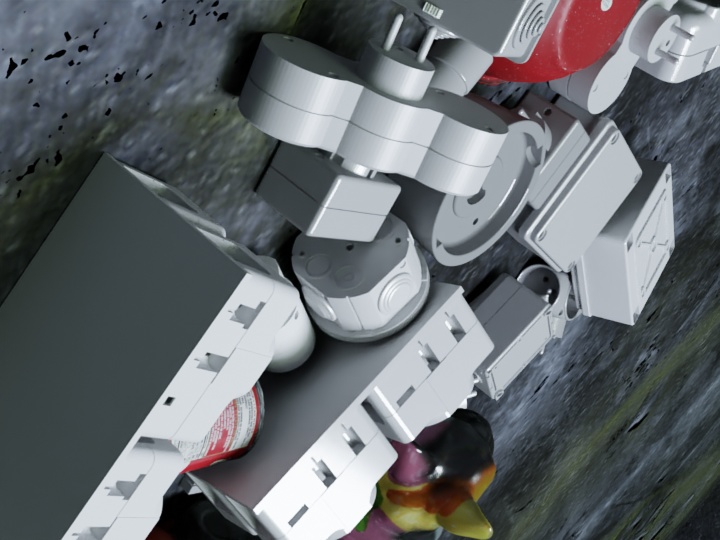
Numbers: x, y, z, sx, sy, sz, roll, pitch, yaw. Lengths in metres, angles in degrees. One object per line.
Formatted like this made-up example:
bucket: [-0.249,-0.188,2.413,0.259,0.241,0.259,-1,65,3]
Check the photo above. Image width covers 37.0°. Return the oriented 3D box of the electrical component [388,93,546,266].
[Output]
electrical component: [0.063,-0.064,0.701,0.108,0.060,0.108,-36,148,-27]

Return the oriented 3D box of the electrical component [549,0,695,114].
electrical component: [0.202,-0.172,0.765,0.052,0.074,0.138,10,114,-58]

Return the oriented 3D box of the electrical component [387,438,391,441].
electrical component: [0.045,0.152,0.927,0.078,0.058,0.057,-34,144,-31]

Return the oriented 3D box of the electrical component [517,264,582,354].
electrical component: [0.171,0.038,0.977,0.077,0.044,0.079,14,91,-59]

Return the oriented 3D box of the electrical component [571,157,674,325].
electrical component: [0.232,-0.027,0.946,0.108,0.056,0.108,-53,143,-32]

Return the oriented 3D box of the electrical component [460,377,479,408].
electrical component: [0.062,0.106,0.883,0.077,0.047,0.065,-15,140,-16]

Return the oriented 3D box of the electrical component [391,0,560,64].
electrical component: [0.061,-0.164,0.548,0.099,0.100,0.048,-63,163,20]

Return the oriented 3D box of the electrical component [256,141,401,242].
electrical component: [-0.009,-0.061,0.614,0.066,0.047,0.076,3,121,-56]

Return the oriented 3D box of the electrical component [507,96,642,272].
electrical component: [0.160,-0.065,0.845,0.108,0.056,0.109,-53,151,3]

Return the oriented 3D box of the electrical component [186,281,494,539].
electrical component: [-0.012,0.088,0.687,0.186,0.105,0.060,-45,118,-21]

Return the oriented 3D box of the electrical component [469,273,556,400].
electrical component: [0.120,0.049,0.912,0.096,0.061,0.061,-45,151,-13]

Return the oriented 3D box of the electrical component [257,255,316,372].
electrical component: [-0.056,0.025,0.648,0.043,0.043,0.081,-44,150,-15]

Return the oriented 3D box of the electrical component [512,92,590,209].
electrical component: [0.118,-0.091,0.764,0.065,0.047,0.077,-53,151,3]

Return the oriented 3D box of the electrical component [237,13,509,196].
electrical component: [0.015,-0.094,0.549,0.138,0.052,0.073,16,116,-18]

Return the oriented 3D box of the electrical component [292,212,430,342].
electrical component: [0.000,0.000,0.665,0.080,0.080,0.051,-44,145,-15]

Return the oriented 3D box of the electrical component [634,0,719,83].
electrical component: [0.257,-0.192,0.844,0.095,0.054,0.059,-25,141,-40]

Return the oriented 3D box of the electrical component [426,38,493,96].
electrical component: [0.049,-0.114,0.646,0.065,0.044,0.044,-51,152,-11]

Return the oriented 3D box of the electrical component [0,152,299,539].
electrical component: [-0.125,0.055,0.518,0.186,0.105,0.060,-55,151,5]
